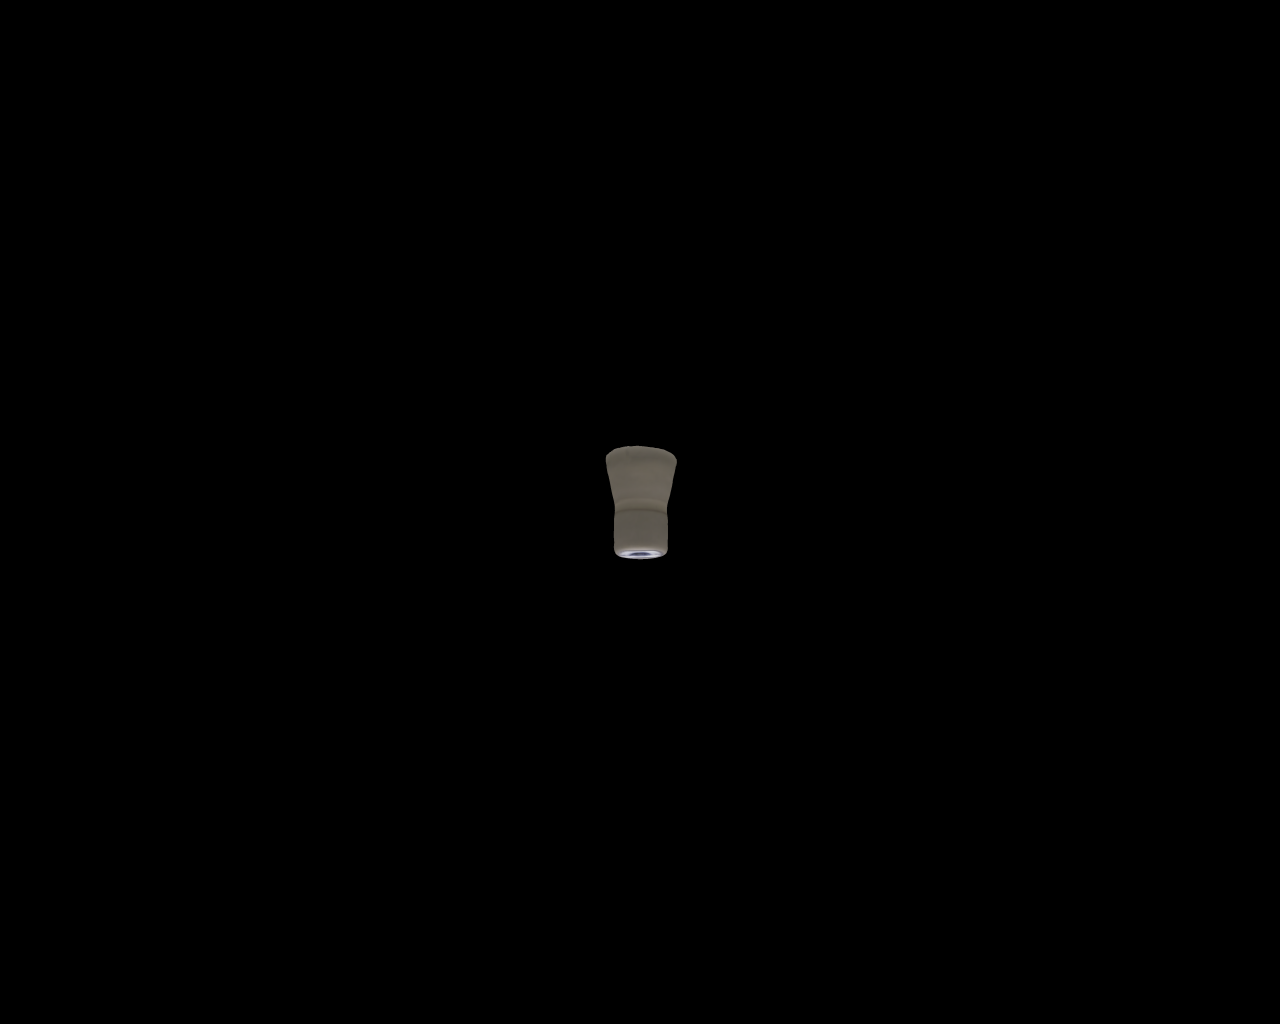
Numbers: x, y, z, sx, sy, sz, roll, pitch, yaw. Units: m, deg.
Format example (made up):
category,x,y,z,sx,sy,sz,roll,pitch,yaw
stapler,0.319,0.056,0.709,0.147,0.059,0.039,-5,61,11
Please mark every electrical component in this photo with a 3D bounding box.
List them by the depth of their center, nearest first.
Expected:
category,x,y,z,sx,sy,sz,roll,pitch,yaw
electrical component,0.001,-0.003,0.650,0.044,0.065,0.044,0,-15,0
